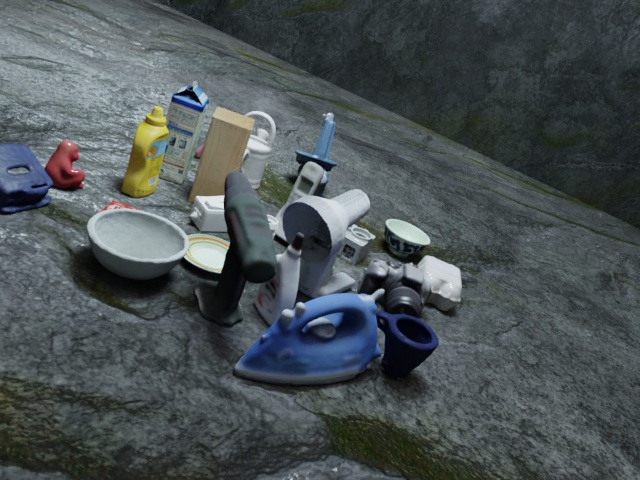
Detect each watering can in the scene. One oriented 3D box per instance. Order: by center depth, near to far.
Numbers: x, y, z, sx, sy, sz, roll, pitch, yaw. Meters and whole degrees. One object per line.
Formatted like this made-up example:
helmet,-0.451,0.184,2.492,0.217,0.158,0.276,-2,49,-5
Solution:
watering can,-0.175,-0.236,1.453,0.101,0.194,0.172,14,26,-19

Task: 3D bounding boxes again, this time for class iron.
iron,-0.005,0.141,0.904,0.259,0.141,0.118,-1,34,-41

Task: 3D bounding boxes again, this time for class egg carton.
egg carton,0.269,0.096,1.313,0.107,0.069,0.150,23,25,0

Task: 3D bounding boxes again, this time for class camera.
camera,0.157,0.106,1.162,0.143,0.101,0.137,22,25,-2

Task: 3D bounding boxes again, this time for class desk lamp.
desk lamp,0.010,0.004,1.106,0.117,0.213,0.204,35,27,24

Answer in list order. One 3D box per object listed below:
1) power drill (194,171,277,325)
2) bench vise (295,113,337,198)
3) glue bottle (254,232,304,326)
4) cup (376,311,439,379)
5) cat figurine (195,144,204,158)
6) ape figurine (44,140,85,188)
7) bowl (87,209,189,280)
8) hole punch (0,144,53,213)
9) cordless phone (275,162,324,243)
power drill,-0.142,0.022,0.947,0.076,0.208,0.229,7,29,-30
bench vise,0.010,-0.221,1.550,0.122,0.220,0.206,6,30,-32
glue bottle,-0.062,0.061,0.979,0.037,0.173,0.078,-1,34,-41
cup,0.133,0.184,0.991,0.117,0.095,0.092,30,26,16
cat figurine,-0.262,-0.267,1.532,0.067,0.118,0.128,33,27,21
ape figurine,-0.501,-0.152,1.130,0.076,0.092,0.077,-2,35,-43
bowl,-0.312,0.018,0.971,0.167,0.075,0.167,19,25,-9
hole punch,-0.540,-0.112,1.017,0.101,0.091,0.109,30,26,16
cordless phone,-0.014,-0.066,1.260,0.147,0.185,0.094,30,26,15
